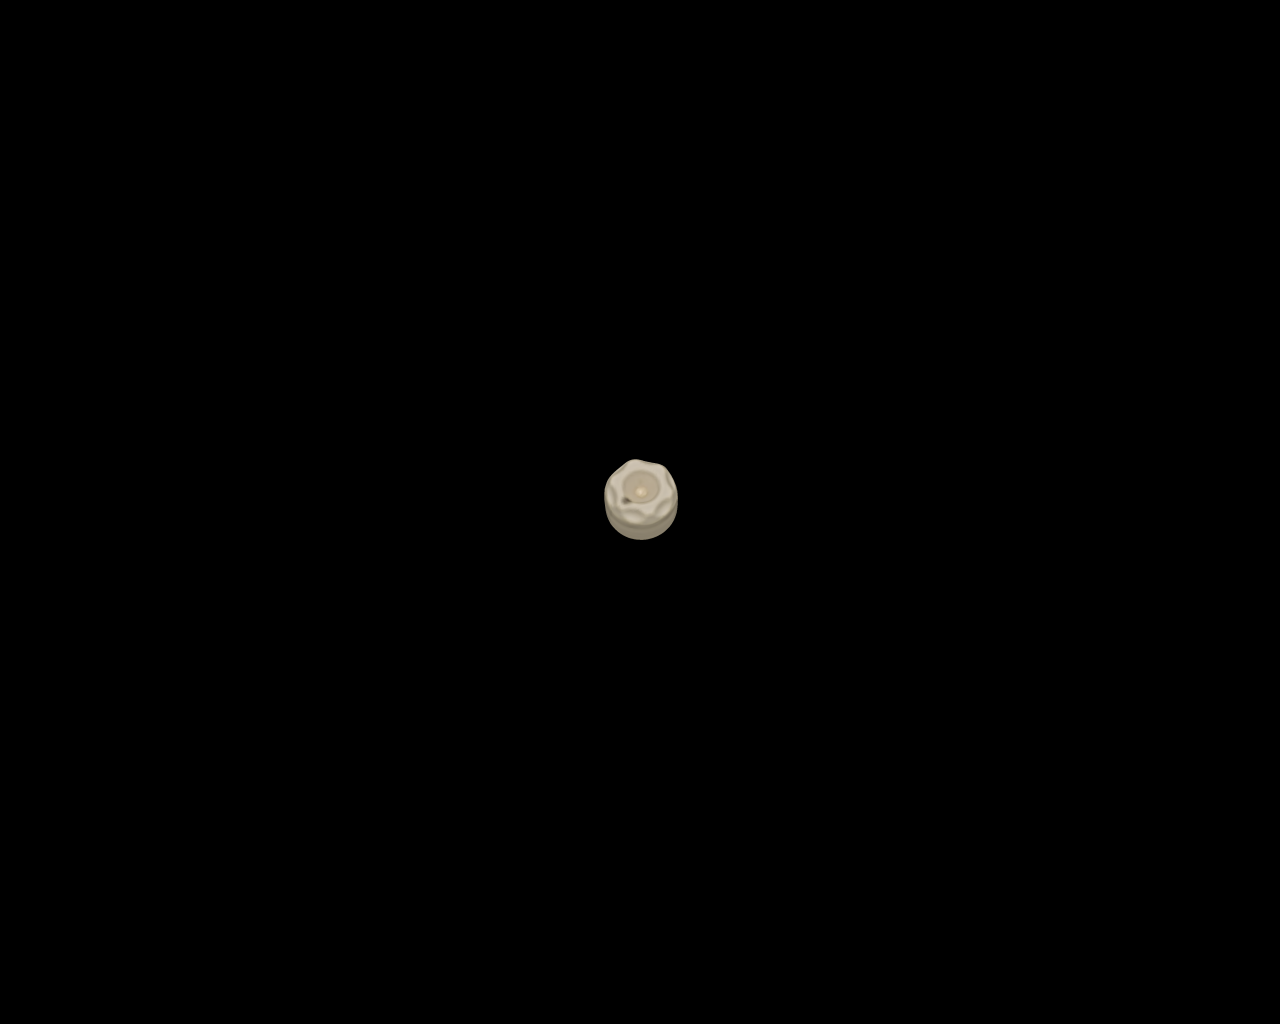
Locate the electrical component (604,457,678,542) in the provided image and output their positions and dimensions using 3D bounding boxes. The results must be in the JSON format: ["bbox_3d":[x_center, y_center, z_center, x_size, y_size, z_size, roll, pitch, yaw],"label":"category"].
[{"bbox_3d":[0.001,-0.003,0.650,0.043,0.043,0.062,0,-25,0],"label":"electrical component"}]
